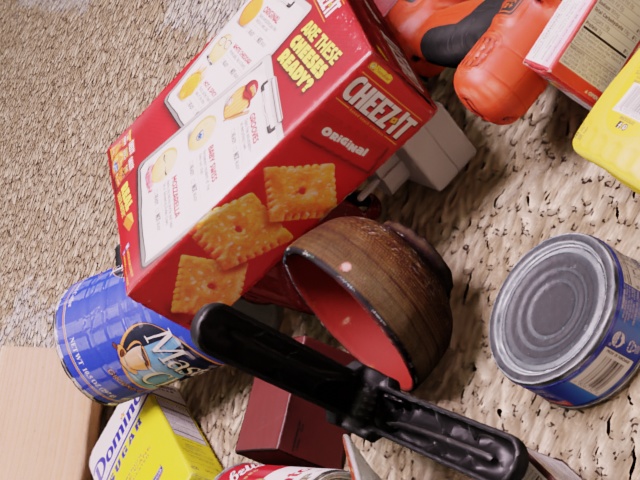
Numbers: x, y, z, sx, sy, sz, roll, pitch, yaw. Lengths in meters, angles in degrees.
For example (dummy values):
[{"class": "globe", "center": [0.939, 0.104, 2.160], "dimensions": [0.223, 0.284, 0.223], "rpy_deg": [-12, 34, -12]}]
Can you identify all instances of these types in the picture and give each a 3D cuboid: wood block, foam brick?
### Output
[{"class": "wood block", "center": [-0.243, 0.202, 0.917], "dimensions": [0.090, 0.090, 0.206], "rpy_deg": [99, 172, -49]}, {"class": "foam brick", "center": [-0.013, 0.108, 0.692], "dimensions": [0.051, 0.053, 0.078], "rpy_deg": [-17, 51, 53]}]

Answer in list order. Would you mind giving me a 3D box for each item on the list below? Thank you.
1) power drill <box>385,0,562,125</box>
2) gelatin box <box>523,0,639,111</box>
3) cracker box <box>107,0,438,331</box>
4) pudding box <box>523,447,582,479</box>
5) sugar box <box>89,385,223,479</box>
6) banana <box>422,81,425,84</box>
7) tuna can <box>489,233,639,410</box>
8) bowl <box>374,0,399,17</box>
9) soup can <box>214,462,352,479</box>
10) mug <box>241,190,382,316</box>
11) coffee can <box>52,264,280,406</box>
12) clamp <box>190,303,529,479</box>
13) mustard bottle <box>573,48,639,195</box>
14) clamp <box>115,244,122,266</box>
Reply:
[{"class": "power drill", "center": [0.123, -0.159, 0.663], "dimensions": [0.184, 0.057, 0.188], "rpy_deg": [-49, 20, -3]}, {"class": "gelatin box", "center": [0.163, -0.113, 0.572], "dimensions": [0.089, 0.073, 0.030], "rpy_deg": [-59, 28, 7]}, {"class": "cracker box", "center": [-0.041, -0.068, 0.690], "dimensions": [0.214, 0.072, 0.164], "rpy_deg": [-42, 37, 18]}, {"class": "pudding box", "center": [0.095, 0.150, 0.475], "dimensions": [0.090, 0.039, 0.113], "rpy_deg": [-59, 16, 4]}, {"class": "sugar box", "center": [-0.127, 0.181, 0.823], "dimensions": [0.093, 0.048, 0.176], "rpy_deg": [-60, 30, 4]}, {"class": "banana", "center": [0.011, -0.069, 0.823], "dimensions": [0.198, 0.037, 0.070], "rpy_deg": [-54, 50, 19]}, {"class": "tuna can", "center": [0.127, 0.040, 0.543], "dimensions": [0.086, 0.033, 0.086], "rpy_deg": [-39, 37, 36]}, {"class": "bowl", "center": [0.064, -0.204, 0.821], "dimensions": [0.162, 0.055, 0.162], "rpy_deg": [-42, 32, 34]}, {"class": "soup can", "center": [-0.018, 0.168, 0.634], "dimensions": [0.102, 0.068, 0.068], "rpy_deg": [-13, 55, 53]}, {"class": "mug", "center": [-0.005, 0.001, 0.747], "dimensions": [0.117, 0.093, 0.082], "rpy_deg": [-34, 25, -25]}, {"class": "coffee can", "center": [-0.116, 0.058, 0.811], "dimensions": [0.140, 0.102, 0.103], "rpy_deg": [-22, 46, 26]}, {"class": "clamp", "center": [0.032, 0.089, 0.562], "dimensions": [0.036, 0.165, 0.210], "rpy_deg": [-64, -16, -8]}, {"class": "mustard bottle", "center": [0.206, -0.104, 0.510], "dimensions": [0.192, 0.058, 0.096], "rpy_deg": [-57, 25, 10]}, {"class": "clamp", "center": [-0.183, 0.064, 1.017], "dimensions": [0.172, 0.039, 0.120], "rpy_deg": [12, 81, 54]}]
